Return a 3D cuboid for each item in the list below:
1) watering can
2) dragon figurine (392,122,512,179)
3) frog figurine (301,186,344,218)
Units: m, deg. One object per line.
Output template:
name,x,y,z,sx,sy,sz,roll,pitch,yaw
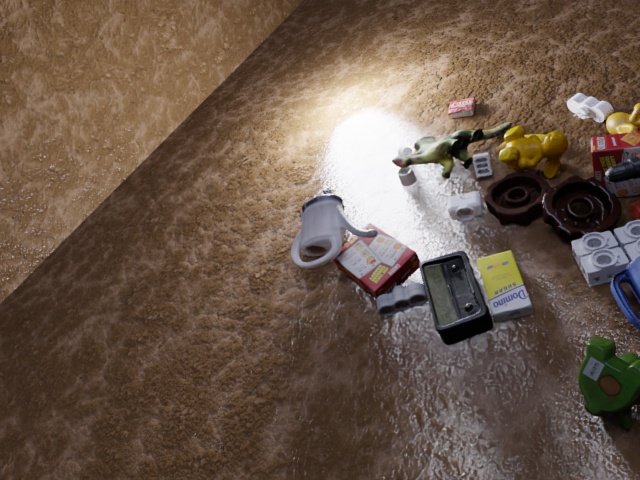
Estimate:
watering can,0.037,-0.039,1.539,0.343,0.103,0.229,-24,52,39
dragon figurine,0.417,-0.323,1.718,0.414,0.120,0.245,-28,33,-23
frog figurine,0.005,-0.088,1.750,0.156,0.122,0.141,-50,36,37
